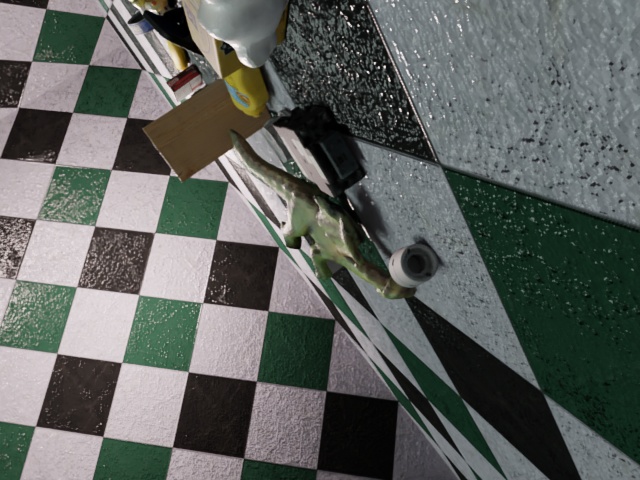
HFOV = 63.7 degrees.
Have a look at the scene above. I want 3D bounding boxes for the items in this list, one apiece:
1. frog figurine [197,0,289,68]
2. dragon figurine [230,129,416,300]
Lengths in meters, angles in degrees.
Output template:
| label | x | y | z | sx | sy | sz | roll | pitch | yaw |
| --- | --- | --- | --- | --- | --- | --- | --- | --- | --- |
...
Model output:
| label | x | y | z | sx | sy | sz | roll | pitch | yaw |
| --- | --- | --- | --- | --- | --- | --- | --- | --- | --- |
| frog figurine | -0.064 | -0.212 | 0.397 | 0.123 | 0.139 | 0.156 | 9 | 121 | 37 |
| dragon figurine | 0.003 | -0.043 | 0.850 | 0.408 | 0.123 | 0.242 | 46 | 166 | -12 |
